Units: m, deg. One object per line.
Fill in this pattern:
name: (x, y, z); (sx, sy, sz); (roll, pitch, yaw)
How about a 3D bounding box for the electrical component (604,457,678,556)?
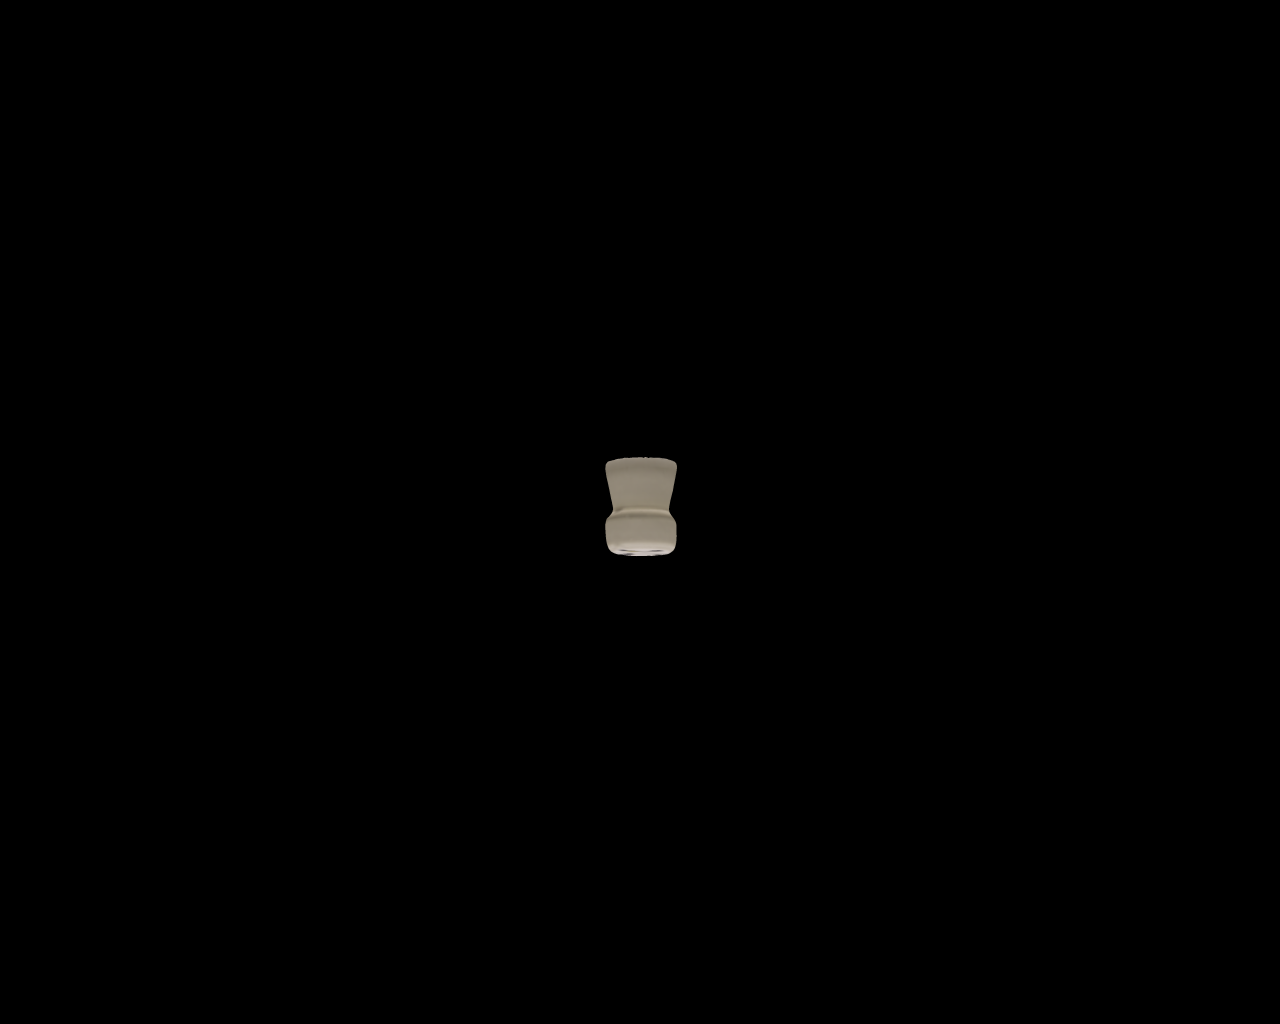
electrical component: (0.001, -0.003, 0.650); (0.045, 0.055, 0.045); (0, -8, 0)
